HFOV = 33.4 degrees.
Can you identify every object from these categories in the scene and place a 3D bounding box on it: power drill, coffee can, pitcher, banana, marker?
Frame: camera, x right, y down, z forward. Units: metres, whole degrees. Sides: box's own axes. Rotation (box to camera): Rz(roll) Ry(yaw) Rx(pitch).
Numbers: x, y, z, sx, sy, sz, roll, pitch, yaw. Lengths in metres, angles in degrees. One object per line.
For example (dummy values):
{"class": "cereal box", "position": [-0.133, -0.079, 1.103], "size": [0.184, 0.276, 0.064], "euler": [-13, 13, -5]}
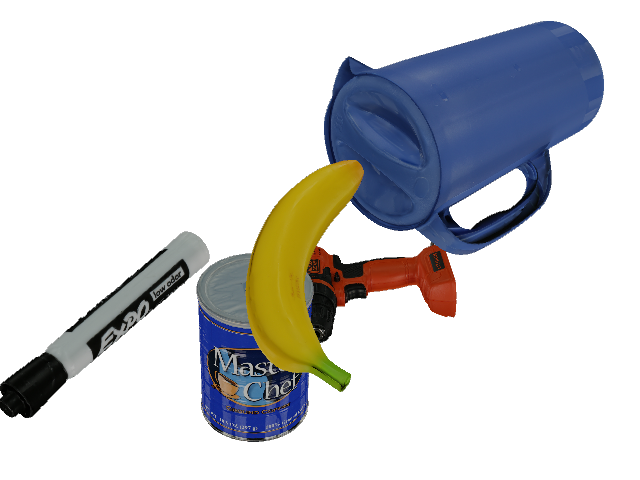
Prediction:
{"class": "power drill", "position": [0.059, 0.057, 1.233], "size": [0.187, 0.057, 0.184], "euler": [-2, 28, -1]}
{"class": "coffee can", "position": [-0.060, 0.097, 0.973], "size": [0.103, 0.140, 0.103], "euler": [2, 35, -1]}
{"class": "pitcher", "position": [0.137, -0.100, 0.914], "size": [0.242, 0.149, 0.145], "euler": [-25, 34, -34]}
{"class": "banana", "position": [-0.011, 0.014, 0.691], "size": [0.069, 0.197, 0.037], "euler": [15, -43, -10]}
{"class": "marker", "position": [-0.094, 0.036, 0.471], "size": [0.020, 0.020, 0.121], "euler": [0, 33, 43]}
